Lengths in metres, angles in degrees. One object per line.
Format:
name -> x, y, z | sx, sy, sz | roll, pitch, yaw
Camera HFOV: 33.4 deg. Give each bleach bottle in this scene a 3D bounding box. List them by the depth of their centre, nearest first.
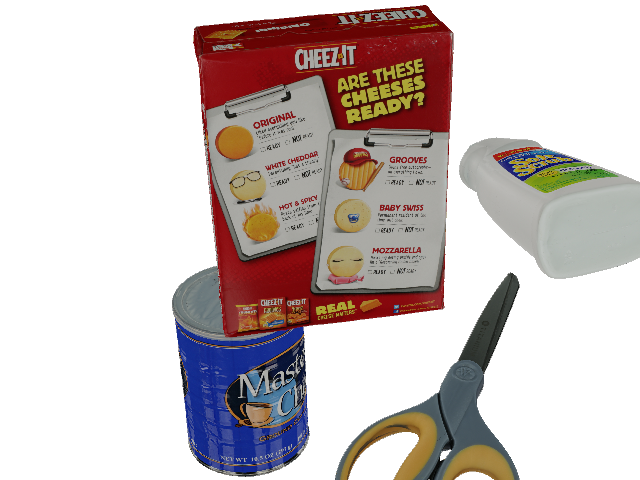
bleach bottle -> 0.175, -0.043, 0.904 | 0.102, 0.068, 0.251 | -12, 19, -12

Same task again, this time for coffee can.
coffee can -> -0.062, 0.103, 0.862 | 0.103, 0.140, 0.103 | -1, 30, 1

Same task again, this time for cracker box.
cracker box -> 0.003, -0.046, 0.741 | 0.164, 0.214, 0.072 | -7, 30, -8

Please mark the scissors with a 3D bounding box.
scissors -> 0.087, 0.085, 0.549 | 0.096, 0.016, 0.201 | 26, 45, 31
